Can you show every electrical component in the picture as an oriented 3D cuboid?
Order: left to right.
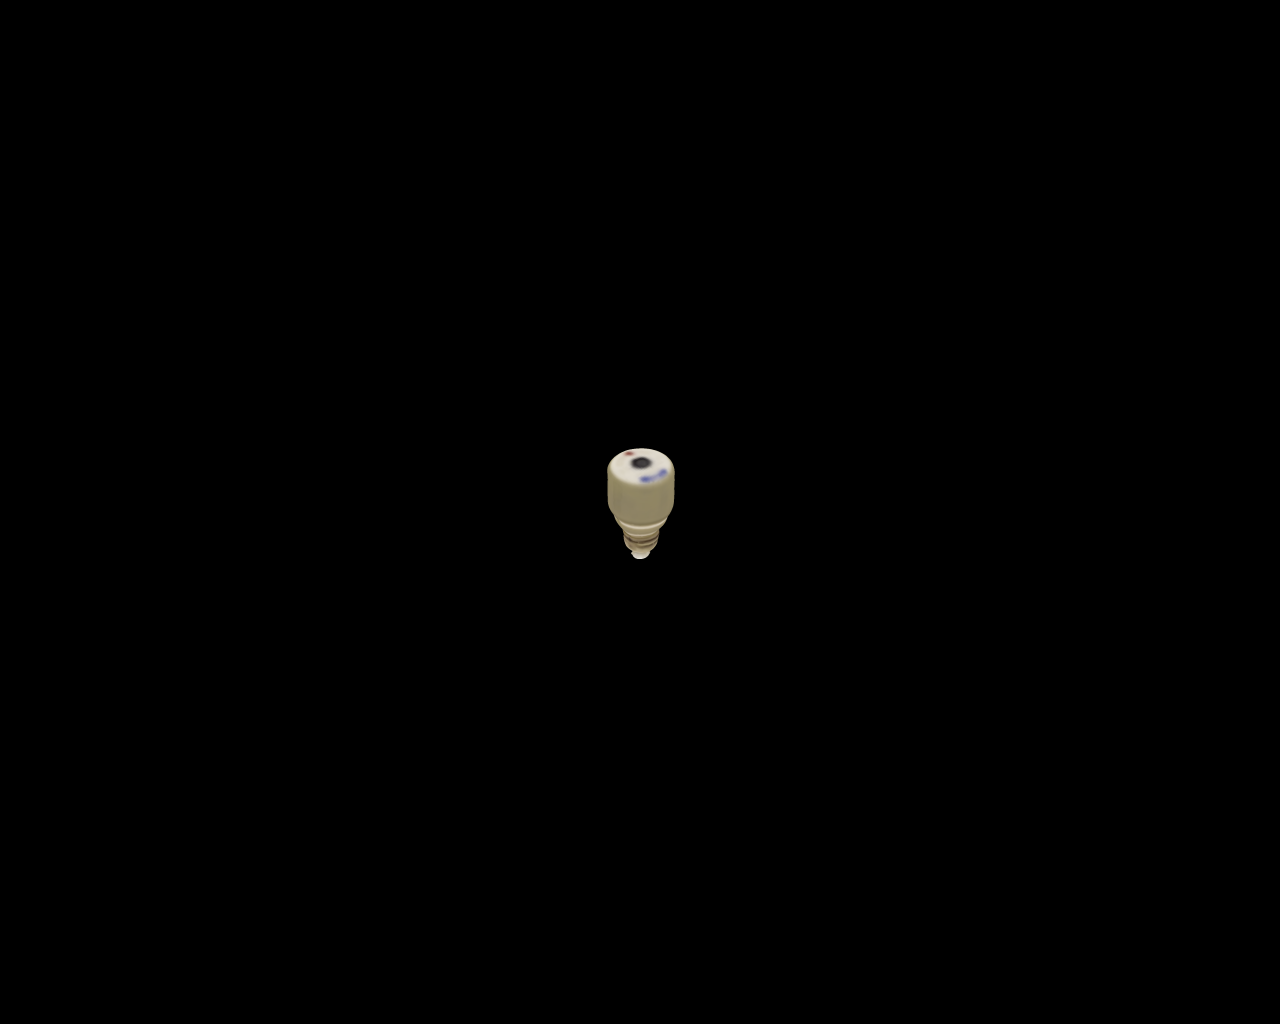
[{"bbox_3d":[0.001,-0.003,0.650,0.040,0.078,0.040,0,38,0],"label":"electrical component"}]
